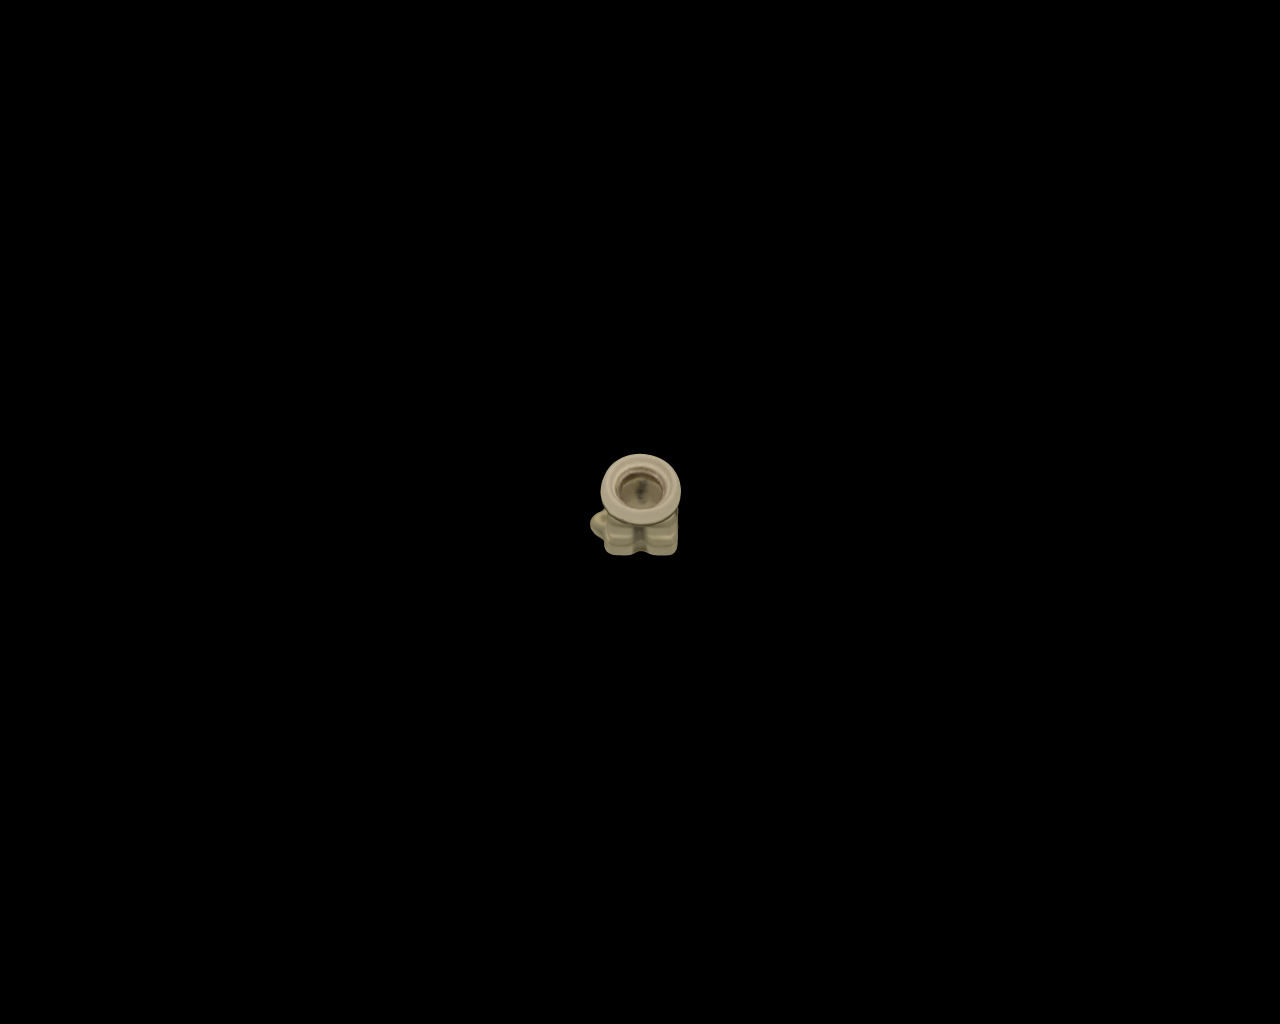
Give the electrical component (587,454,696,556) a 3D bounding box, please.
[{"bbox_3d":[0.001,-0.003,0.650,0.066,0.048,0.055,0,-32,0],"label":"electrical component"}]
